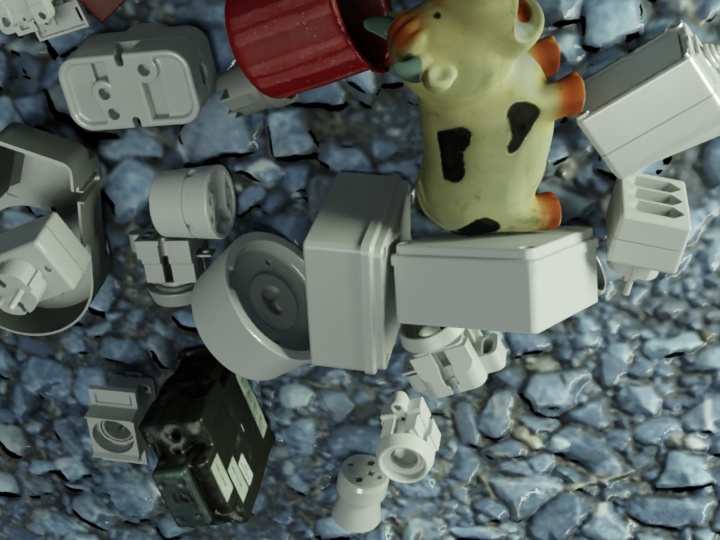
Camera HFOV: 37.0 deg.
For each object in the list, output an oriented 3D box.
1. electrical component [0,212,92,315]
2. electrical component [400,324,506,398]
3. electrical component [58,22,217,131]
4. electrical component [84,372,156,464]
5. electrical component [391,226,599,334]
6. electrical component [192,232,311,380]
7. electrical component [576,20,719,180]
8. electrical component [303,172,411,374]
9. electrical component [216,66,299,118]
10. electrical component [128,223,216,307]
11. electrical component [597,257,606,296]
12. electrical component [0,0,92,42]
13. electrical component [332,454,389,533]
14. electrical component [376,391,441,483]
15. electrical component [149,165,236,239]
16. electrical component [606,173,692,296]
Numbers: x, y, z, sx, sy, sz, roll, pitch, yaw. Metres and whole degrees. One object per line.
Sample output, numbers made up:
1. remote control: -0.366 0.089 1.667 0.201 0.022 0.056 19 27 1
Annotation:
1. electrical component: -0.244 0.006 0.775 0.066 0.076 0.047 -18 122 23
2. electrical component: 0.066 0.057 0.832 0.078 0.058 0.057 -18 120 22
3. electrical component: -0.151 -0.136 0.748 0.095 0.059 0.053 -2 123 13
4. electrical component: -0.204 0.126 0.929 0.042 0.063 0.081 4 124 8
5. electrical component: 0.094 0.004 0.738 0.109 0.109 0.056 3 102 34
6. electrical component: -0.078 0.032 0.818 0.108 0.108 0.060 44 127 -17
7. electrical component: 0.195 -0.109 0.691 0.096 0.061 0.061 -30 112 27
8. electrical component: 0.000 0.000 0.776 0.056 0.108 0.108 5 124 12
9. electrical component: -0.072 -0.129 0.749 0.046 0.040 0.040 -15 119 26
10. electrical component: -0.145 -0.005 0.843 0.066 0.048 0.055 0 115 12
11. electrical component: 0.152 0.007 0.791 0.046 0.040 0.040 -24 115 30
12. electrical component: -0.222 -0.192 0.724 0.042 0.063 0.081 -12 120 20
13. electrical component: 0.000 0.195 0.943 0.045 0.045 0.055 12 124 4
14. electrical component: 0.040 0.143 0.894 0.048 0.055 0.066 -15 119 21
15. electrical component: -0.125 -0.050 0.803 0.047 0.055 0.055 -1 123 17
16. electrical component: 0.195 -0.018 0.748 0.047 0.065 0.076 12 124 4
